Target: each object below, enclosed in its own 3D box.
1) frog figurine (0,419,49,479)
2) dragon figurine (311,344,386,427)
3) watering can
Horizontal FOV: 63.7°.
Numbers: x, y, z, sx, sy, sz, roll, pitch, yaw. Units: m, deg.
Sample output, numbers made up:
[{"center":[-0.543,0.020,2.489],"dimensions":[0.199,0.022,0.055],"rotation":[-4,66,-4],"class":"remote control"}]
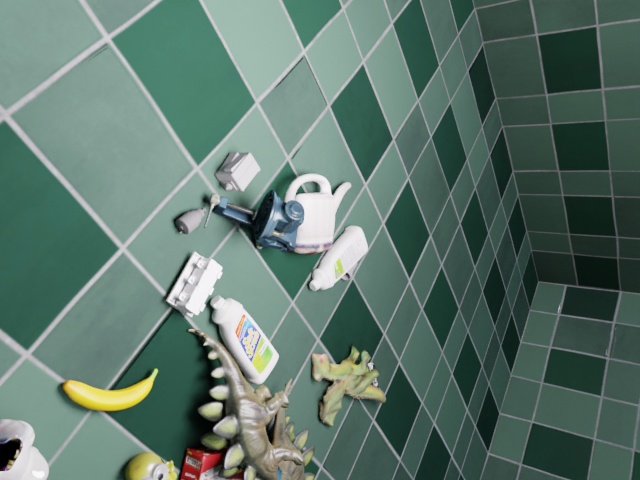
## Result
[{"center":[-0.509,0.362,0.831],"dimensions":[0.157,0.123,0.140],"rotation":[99,1,-69],"class":"frog figurine"},{"center":[0.082,0.478,1.630],"dimensions":[0.246,0.123,0.402],"rotation":[-41,124,-22],"class":"dragon figurine"},{"center":[0.004,-0.073,1.456],"dimensions":[0.349,0.104,0.224],"rotation":[-7,99,-59],"class":"watering can"}]
